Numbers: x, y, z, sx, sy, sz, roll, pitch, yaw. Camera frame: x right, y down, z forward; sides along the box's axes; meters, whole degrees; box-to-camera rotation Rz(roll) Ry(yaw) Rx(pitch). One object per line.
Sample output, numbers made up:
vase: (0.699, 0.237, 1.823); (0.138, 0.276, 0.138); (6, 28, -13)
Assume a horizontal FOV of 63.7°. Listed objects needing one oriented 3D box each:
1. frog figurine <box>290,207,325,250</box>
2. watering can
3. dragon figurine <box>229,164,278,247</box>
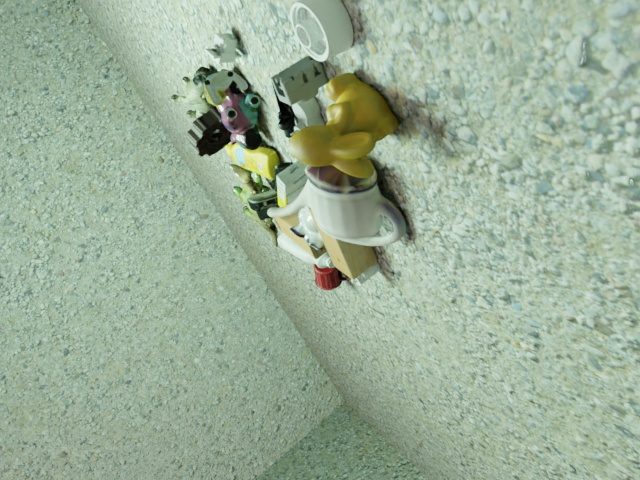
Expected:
frog figurine: (0.004, -0.069, 1.377); (0.140, 0.123, 0.156); (51, 130, 41)
watering can: (0.016, -0.084, 1.105); (0.349, 0.106, 0.219); (14, 139, 24)
dragon figurine: (-0.196, -0.095, 1.720); (0.403, 0.122, 0.247); (63, 177, -29)
